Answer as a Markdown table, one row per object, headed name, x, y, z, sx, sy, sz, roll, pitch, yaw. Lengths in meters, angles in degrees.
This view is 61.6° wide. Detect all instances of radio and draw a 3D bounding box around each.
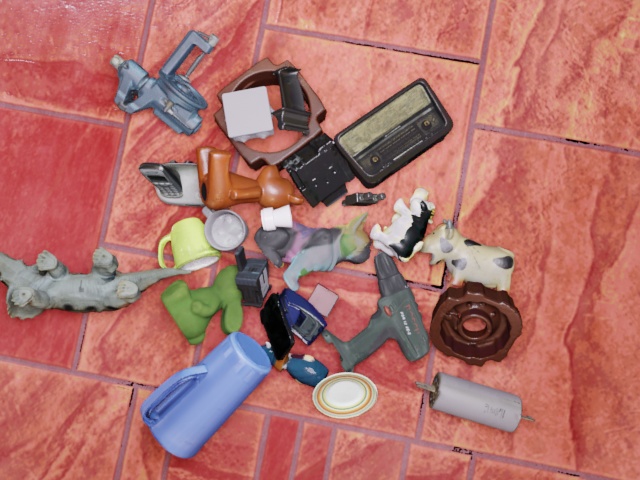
| name | x | y | z | sx | sy | sz | roll | pitch | yaw |
| --- | --- | --- | --- | --- | --- | --- | --- | --- | --- |
| radio | 0.154 | -0.217 | 1.124 | 0.229 | 0.073 | 0.131 | -35 | 86 | 0 |

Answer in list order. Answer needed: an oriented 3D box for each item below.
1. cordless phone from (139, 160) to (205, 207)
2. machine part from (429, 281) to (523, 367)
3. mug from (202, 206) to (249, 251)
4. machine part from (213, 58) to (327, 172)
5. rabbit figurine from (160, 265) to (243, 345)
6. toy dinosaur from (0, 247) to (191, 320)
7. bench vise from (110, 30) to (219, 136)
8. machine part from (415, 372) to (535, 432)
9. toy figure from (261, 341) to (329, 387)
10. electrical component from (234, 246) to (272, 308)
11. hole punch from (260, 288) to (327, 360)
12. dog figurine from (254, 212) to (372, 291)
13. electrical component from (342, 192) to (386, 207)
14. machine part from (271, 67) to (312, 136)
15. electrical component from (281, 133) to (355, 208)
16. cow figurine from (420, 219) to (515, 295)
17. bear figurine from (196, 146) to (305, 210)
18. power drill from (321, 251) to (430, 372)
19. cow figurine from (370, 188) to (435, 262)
| name | x | y | z | sx | sy | sz | roll | pitch | yaw |
| --- | --- | --- | --- | --- | --- | --- | --- | --- | --- |
| cordless phone | -0.274 | -0.127 | 1.080 | 0.147 | 0.184 | 0.088 | 3 | 82 | 3 |
| machine part | 0.307 | 0.166 | 1.069 | 0.179 | 0.056 | 0.179 | 5 | 116 | 11 |
| mug | -0.196 | -0.024 | 1.108 | 0.109 | 0.107 | 0.081 | 37 | 89 | 5 |
| machine part | -0.103 | -0.258 | 1.132 | 0.201 | 0.087 | 0.201 | -37 | 84 | -1 |
| rabbit figurine | -0.218 | 0.125 | 1.098 | 0.170 | 0.121 | 0.159 | -33 | 89 | -15 |
| toy dinosaur | -0.473 | 0.097 | 1.096 | 0.405 | 0.192 | 0.131 | 5 | 73 | -12 |
| bench vise | -0.308 | -0.345 | 1.118 | 0.223 | 0.129 | 0.240 | 43 | 106 | -3 |
| machine part | 0.310 | 0.325 | 1.080 | 0.243 | 0.079 | 0.079 | 17 | 87 | 4 |
| toy figure | -0.059 | 0.255 | 1.110 | 0.155 | 0.057 | 0.064 | 24 | 82 | 9 |
| electrical component | -0.135 | 0.068 | 1.073 | 0.048 | 0.075 | 0.119 | 5 | 122 | 14 |
| hole punch | -0.055 | 0.161 | 1.066 | 0.092 | 0.142 | 0.116 | -15 | 66 | -26 |
| dog figurine | -0.002 | -0.003 | 1.103 | 0.219 | 0.108 | 0.191 | -37 | 83 | -5 |
| electrical component | 0.089 | -0.084 | 1.123 | 0.063 | 0.094 | 0.021 | 0 | 82 | -36 |
| machine part | -0.059 | -0.276 | 1.059 | 0.084 | 0.039 | 0.139 | 1 | 76 | -34 |
| electrical component | 0.003 | -0.134 | 1.103 | 0.115 | 0.058 | 0.134 | -36 | 129 | 2 |
| cow figurine | 0.299 | 0.031 | 1.098 | 0.195 | 0.085 | 0.127 | 13 | 93 | 5 |
| bear figurine | -0.134 | -0.117 | 1.055 | 0.196 | 0.120 | 0.131 | -7 | 107 | -25 |
| power drill | 0.105 | 0.165 | 1.105 | 0.207 | 0.086 | 0.232 | -30 | 88 | -8 |
| cow figurine | 0.187 | -0.034 | 1.091 | 0.098 | 0.068 | 0.167 | 34 | 69 | 28 |
